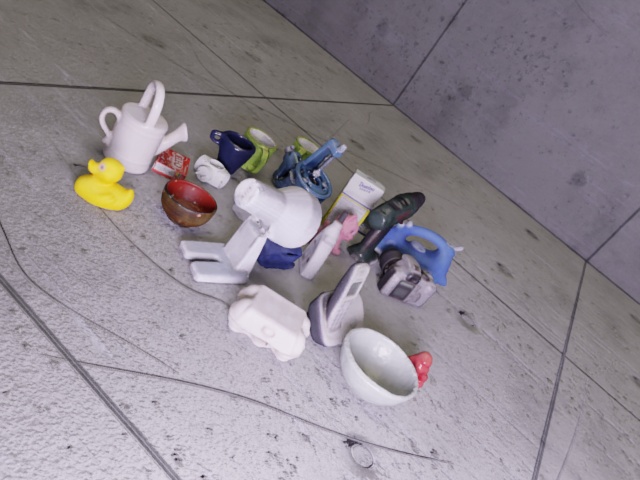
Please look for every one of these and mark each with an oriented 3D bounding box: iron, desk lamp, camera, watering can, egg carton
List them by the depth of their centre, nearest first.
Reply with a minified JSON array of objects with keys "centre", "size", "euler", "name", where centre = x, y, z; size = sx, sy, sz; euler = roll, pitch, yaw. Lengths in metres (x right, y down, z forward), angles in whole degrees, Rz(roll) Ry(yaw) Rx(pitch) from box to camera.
[{"centre":[-0.089,0.146,1.019],"size":[0.150,0.069,0.107],"euler":[33,26,-6],"name":"egg carton"},{"centre":[-0.124,-0.020,1.090],"size":[0.204,0.213,0.117],"euler":[6,39,-47],"name":"desk lamp"},{"centre":[-0.362,-0.242,1.194],"size":[0.173,0.194,0.100],"euler":[-2,45,-52],"name":"watering can"},{"centre":[0.216,0.082,1.466],"size":[0.144,0.100,0.136],"euler":[21,29,-28],"name":"camera"},{"centre":[0.264,0.018,1.585],"size":[0.259,0.141,0.118],"euler":[29,26,-13],"name":"iron"}]

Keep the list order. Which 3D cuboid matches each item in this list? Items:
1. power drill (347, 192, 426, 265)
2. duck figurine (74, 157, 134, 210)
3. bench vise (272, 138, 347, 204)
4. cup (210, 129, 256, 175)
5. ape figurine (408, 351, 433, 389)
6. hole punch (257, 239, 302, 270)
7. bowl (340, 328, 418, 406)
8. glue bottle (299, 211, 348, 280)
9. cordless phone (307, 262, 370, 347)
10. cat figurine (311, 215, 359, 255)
[{"centre":[0.169,-0.035,1.480],"size":[0.075,0.208,0.230],"euler":[44,27,16],"name":"power drill"},{"centre":[-0.390,-0.111,1.063],"size":[0.105,0.086,0.077],"euler":[25,28,-21],"name":"duck figurine"},{"centre":[-0.031,-0.195,1.491],"size":[0.207,0.219,0.122],"euler":[45,27,18],"name":"bench vise"},{"centre":[-0.231,-0.216,1.425],"size":[0.118,0.095,0.091],"euler":[24,28,-23],"name":"cup"},{"centre":[0.189,0.259,1.145],"size":[0.078,0.092,0.076],"euler":[28,27,-16],"name":"ape figurine"},{"centre":[-0.089,0.002,1.236],"size":[0.109,0.091,0.101],"euler":[6,39,-46],"name":"hole punch"},{"centre":[0.097,0.248,1.070],"size":[0.168,0.074,0.167],"euler":[28,27,-15],"name":"bowl"},{"centre":[0.012,0.005,1.261],"size":[0.037,0.173,0.078],"euler":[27,27,-18],"name":"glue bottle"},{"centre":[0.061,0.116,1.120],"size":[0.094,0.185,0.148],"euler":[47,28,22],"name":"cordless phone"},{"centre":[0.043,-0.026,1.416],"size":[0.128,0.117,0.067],"euler":[4,40,-47],"name":"cat figurine"}]
